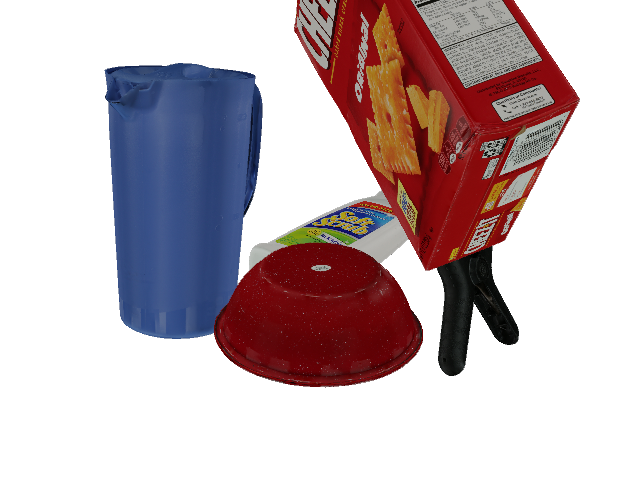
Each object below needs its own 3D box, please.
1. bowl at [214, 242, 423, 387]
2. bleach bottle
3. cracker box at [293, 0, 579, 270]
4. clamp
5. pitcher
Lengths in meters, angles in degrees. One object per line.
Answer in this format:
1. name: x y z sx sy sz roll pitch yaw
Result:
1. bowl: -0.001 0.045 0.811 0.162 0.055 0.162 1 25 -1
2. bleach bottle: 0.036 -0.006 1.254 0.103 0.068 0.250 23 40 32
3. cracker box: 0.057 -0.112 0.667 0.072 0.214 0.164 -21 -23 -16
4. clamp: 0.129 0.036 0.968 0.039 0.171 0.120 -11 12 35
5. pitcher: -0.123 -0.041 0.986 0.149 0.243 0.145 0 15 -10
